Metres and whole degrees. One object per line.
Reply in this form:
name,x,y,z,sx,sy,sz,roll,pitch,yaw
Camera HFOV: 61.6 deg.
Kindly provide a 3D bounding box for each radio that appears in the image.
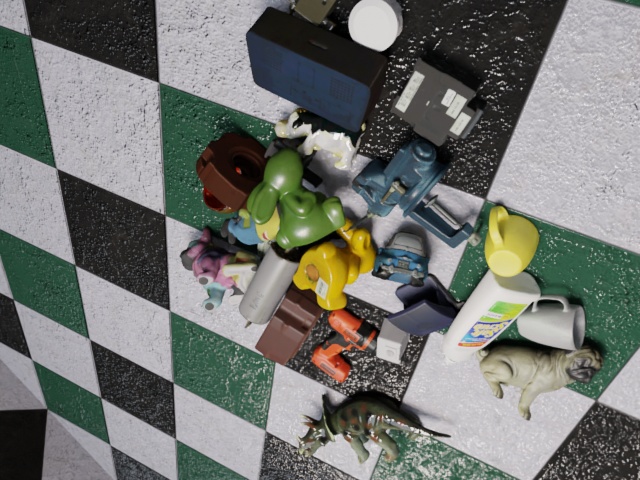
radio,-0.008,-0.282,0.906,0.230,0.073,0.131,28,157,11

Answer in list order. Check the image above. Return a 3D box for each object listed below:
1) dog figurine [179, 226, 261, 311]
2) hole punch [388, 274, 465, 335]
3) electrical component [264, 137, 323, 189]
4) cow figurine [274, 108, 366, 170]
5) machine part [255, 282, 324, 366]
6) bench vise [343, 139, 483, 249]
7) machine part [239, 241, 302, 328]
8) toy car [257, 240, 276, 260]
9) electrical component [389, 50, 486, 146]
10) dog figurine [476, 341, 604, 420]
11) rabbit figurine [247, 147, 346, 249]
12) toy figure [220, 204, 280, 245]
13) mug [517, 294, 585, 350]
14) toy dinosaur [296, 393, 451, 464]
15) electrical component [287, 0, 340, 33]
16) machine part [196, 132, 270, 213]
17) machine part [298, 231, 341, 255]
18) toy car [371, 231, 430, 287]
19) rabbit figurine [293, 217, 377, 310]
dog figurine,-0.227,0.049,1.244,0.192,0.219,0.108,-15,124,-6
hole punch,0.215,0.149,1.108,0.115,0.092,0.142,46,128,-12
electrical component,-0.041,-0.154,1.042,0.119,0.075,0.047,40,133,4
cow figurine,-0.002,-0.204,0.989,0.167,0.068,0.098,24,126,8
machine part,-0.049,0.161,1.187,0.087,0.201,0.201,31,132,3
bench vise,0.176,-0.062,0.960,0.241,0.129,0.223,40,135,4
machine part,-0.104,0.091,1.123,0.079,0.079,0.243,33,112,5
toy car,-0.109,0.059,1.246,0.074,0.056,0.201,22,130,14
electrical component,0.195,-0.223,0.872,0.134,0.058,0.114,34,134,3
dog figurine,0.426,0.232,1.054,0.172,0.121,0.190,36,118,-2
rabbit figurine,-0.057,-0.081,0.986,0.159,0.121,0.170,-26,111,-6
toy figure,-0.118,-0.037,1.139,0.180,0.082,0.089,-5,86,17
mug,0.422,0.148,0.995,0.107,0.081,0.109,-2,126,41
toy dinosaur,0.119,0.459,1.370,0.405,0.131,0.192,-29,105,34
electrical component,-0.010,-0.383,0.885,0.102,0.045,0.078,32,104,2
machine part,-0.152,-0.135,1.059,0.179,0.179,0.056,41,130,-2
machine part,-0.002,-0.003,1.131,0.139,0.084,0.039,-45,56,48
toy car,0.159,0.034,1.038,0.109,0.161,0.103,12,86,8
rabbit figurine,0.046,0.035,1.079,0.122,0.173,0.162,30,121,42
